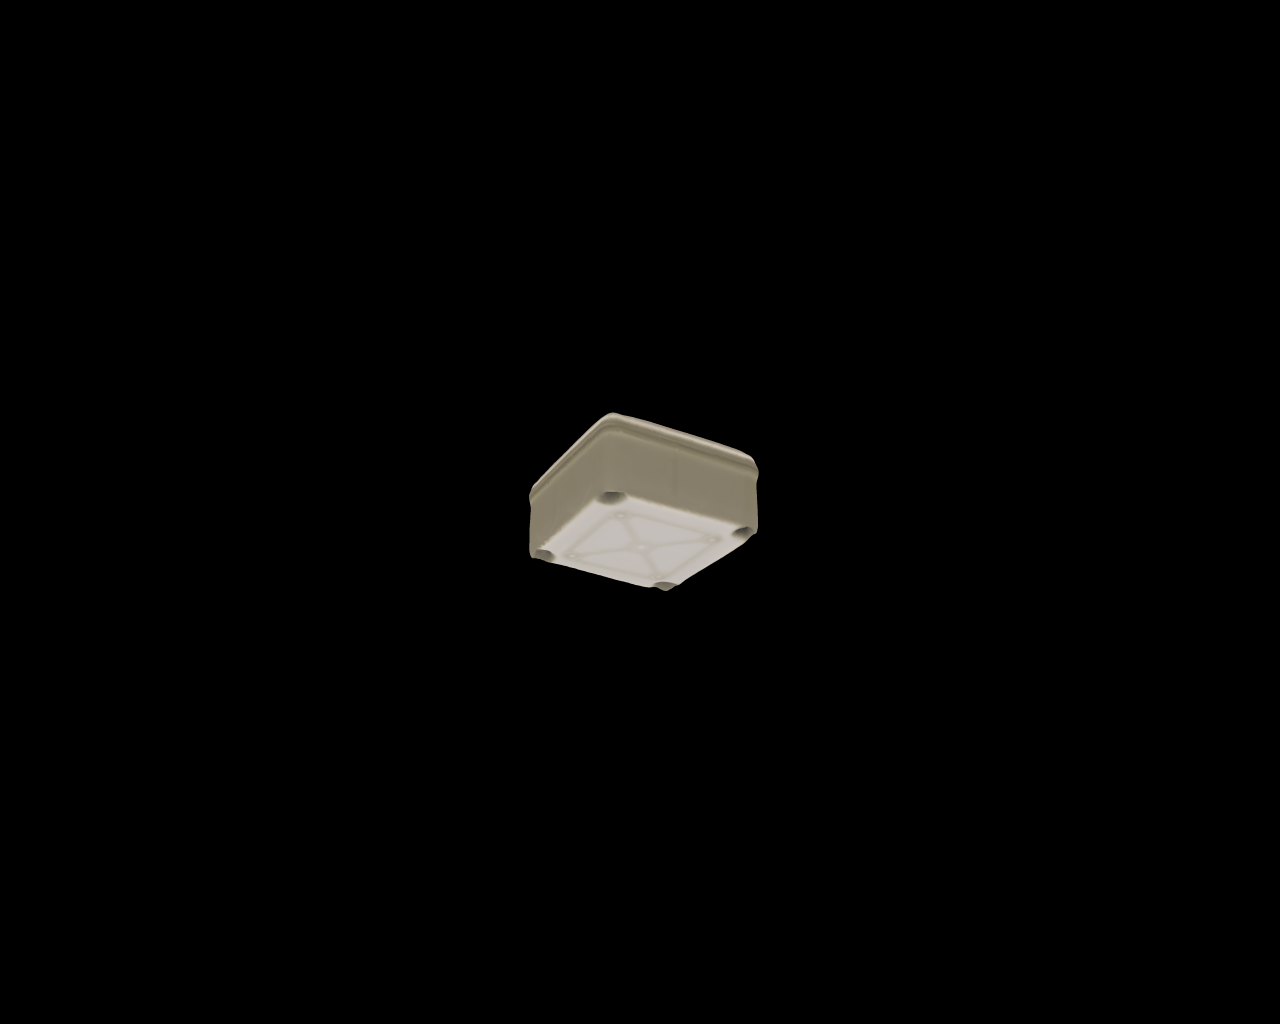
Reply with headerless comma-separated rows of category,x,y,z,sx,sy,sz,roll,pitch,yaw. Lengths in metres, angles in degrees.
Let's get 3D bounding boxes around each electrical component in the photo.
electrical component,0.001,-0.003,0.650,0.109,0.056,0.108,15,-32,-27
